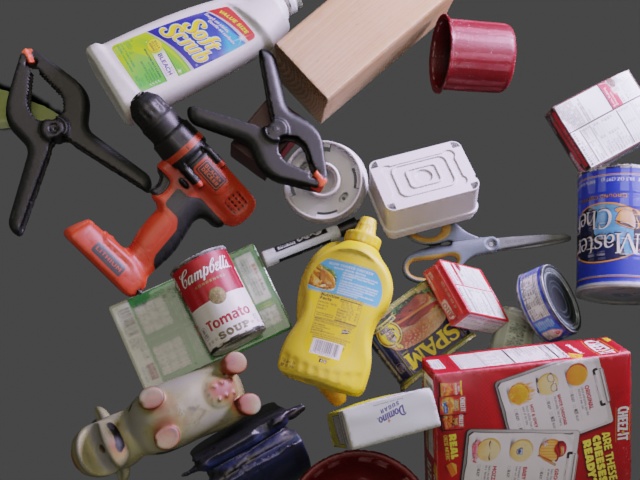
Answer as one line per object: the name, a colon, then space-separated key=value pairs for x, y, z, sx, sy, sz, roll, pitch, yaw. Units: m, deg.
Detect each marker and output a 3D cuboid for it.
marker: x=-0.008 y=0.001 z=1.221 sx=0.121 sy=0.020 sz=0.020 roll=-21 pitch=80 yaw=-9

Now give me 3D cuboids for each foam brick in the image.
foam brick: x=-0.060 y=-0.117 z=1.227 sx=0.053 sy=0.051 sz=0.078 roll=36 pitch=77 yaw=3

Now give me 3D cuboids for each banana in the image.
banana: x=0.007 y=0.084 z=1.194 sx=0.069 sy=0.037 sz=0.198 roll=8 pitch=77 yaw=-1

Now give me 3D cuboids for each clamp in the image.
clamp: x=-0.308 y=-0.115 z=1.214 sx=0.164 sy=0.036 sz=0.210 roll=-26 pitch=84 yaw=-11
clamp: x=-0.048 y=-0.128 z=1.184 sx=0.171 sy=0.039 sz=0.120 roll=40 pitch=82 yaw=0

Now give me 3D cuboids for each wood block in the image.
wood block: x=0.050 y=-0.244 z=1.246 sx=0.206 sy=0.090 sz=0.091 roll=-42 pitch=84 yaw=-12

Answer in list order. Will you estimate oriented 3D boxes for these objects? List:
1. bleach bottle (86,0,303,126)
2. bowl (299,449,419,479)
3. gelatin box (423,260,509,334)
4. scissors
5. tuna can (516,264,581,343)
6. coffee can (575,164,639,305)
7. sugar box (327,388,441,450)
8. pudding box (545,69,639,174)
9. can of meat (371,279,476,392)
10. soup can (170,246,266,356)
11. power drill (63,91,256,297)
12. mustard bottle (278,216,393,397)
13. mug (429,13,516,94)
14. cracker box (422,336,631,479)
bleach bottle: x=-0.138 y=-0.233 z=1.243 sx=0.250 sy=0.068 sz=0.102 roll=-31 pitch=83 yaw=-13
bowl: x=0.039 y=0.306 z=1.137 sx=0.162 sy=0.055 sz=0.162 roll=1 pitch=77 yaw=-4
gelatin box: x=0.161 y=0.064 z=1.179 sx=0.030 sy=0.089 sz=0.073 roll=-42 pitch=57 yaw=26
scissors: x=0.183 y=-0.009 z=1.240 sx=0.201 sy=0.016 sz=0.096 roll=-20 pitch=79 yaw=-9
tuna can: x=0.256 y=0.071 z=1.191 sx=0.034 sy=0.086 sz=0.086 roll=-29 pitch=78 yaw=30
coffee can: x=0.342 y=-0.004 z=1.207 sx=0.102 sy=0.103 sz=0.140 roll=5 pitch=77 yaw=-4
sugar box: x=0.062 y=0.185 z=1.104 sx=0.093 sy=0.176 sz=0.048 roll=-14 pitch=79 yaw=-7
pudding box: x=0.339 y=-0.140 z=1.271 sx=0.113 sy=0.039 sz=0.090 roll=-28 pitch=82 yaw=-8
can of meat: x=0.107 y=0.105 z=1.188 sx=0.102 sy=0.057 sz=0.084 roll=-35 pitch=80 yaw=-11
soup can: x=-0.111 y=0.067 z=1.157 sx=0.068 sy=0.068 sz=0.102 roll=-26 pitch=79 yaw=-10
power drill: x=-0.190 y=-0.045 z=1.178 sx=0.187 sy=0.057 sz=0.184 roll=-44 pitch=102 yaw=-9
mustard bottle: x=0.026 y=0.065 z=1.150 sx=0.096 sy=0.058 sz=0.191 roll=15 pitch=76 yaw=11
mug: x=0.178 y=-0.223 z=1.259 sx=0.081 sy=0.093 sz=0.117 roll=3 pitch=41 yaw=-9
cracker box: x=0.218 y=0.198 z=1.140 sx=0.213 sy=0.072 sz=0.164 roll=-6 pitch=103 yaw=-8
